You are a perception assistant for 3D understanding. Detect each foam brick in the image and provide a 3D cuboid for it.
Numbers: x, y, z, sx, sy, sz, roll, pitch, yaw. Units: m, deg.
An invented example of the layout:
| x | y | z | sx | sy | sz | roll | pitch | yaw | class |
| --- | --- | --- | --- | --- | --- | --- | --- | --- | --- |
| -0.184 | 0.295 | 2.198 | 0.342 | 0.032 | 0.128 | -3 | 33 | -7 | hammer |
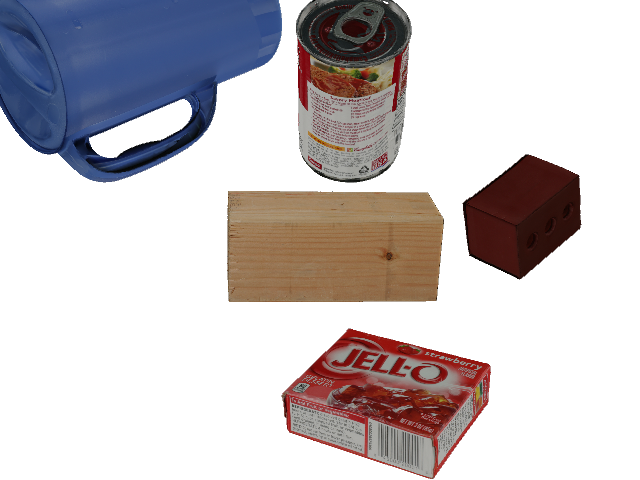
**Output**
| x | y | z | sx | sy | sz | roll | pitch | yaw | class |
| --- | --- | --- | --- | --- | --- | --- | --- | --- | --- |
| 0.152 | -0.019 | 0.800 | 0.078 | 0.053 | 0.051 | -37 | 43 | -28 | foam brick |

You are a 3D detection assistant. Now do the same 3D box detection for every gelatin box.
| x | y | z | sx | sy | sz | roll | pitch | yaw | class |
| --- | --- | --- | --- | --- | --- | --- | --- | --- | --- |
| 0.036 | 0.083 | 0.568 | 0.089 | 0.030 | 0.073 | 13 | 30 | 28 | gelatin box |

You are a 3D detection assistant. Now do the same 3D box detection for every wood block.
| x | y | z | sx | sy | sz | roll | pitch | yaw | class |
| --- | --- | --- | --- | --- | --- | --- | --- | --- | --- |
| 0.010 | 0.006 | 1.067 | 0.206 | 0.091 | 0.090 | 1 | 20 | -6 | wood block |

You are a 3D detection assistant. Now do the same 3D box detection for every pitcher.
| x | y | z | sx | sy | sz | roll | pitch | yaw | class |
| --- | --- | --- | --- | --- | --- | --- | --- | --- | --- |
| -0.149 | -0.162 | 0.916 | 0.242 | 0.149 | 0.145 | -25 | 42 | -35 | pitcher |

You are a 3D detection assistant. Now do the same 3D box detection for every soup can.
| x | y | z | sx | sy | sz | roll | pitch | yaw | class |
| --- | --- | --- | --- | --- | --- | --- | --- | --- | --- |
| 0.019 | -0.094 | 0.663 | 0.068 | 0.068 | 0.102 | 0 | -39 | 0 | soup can |
